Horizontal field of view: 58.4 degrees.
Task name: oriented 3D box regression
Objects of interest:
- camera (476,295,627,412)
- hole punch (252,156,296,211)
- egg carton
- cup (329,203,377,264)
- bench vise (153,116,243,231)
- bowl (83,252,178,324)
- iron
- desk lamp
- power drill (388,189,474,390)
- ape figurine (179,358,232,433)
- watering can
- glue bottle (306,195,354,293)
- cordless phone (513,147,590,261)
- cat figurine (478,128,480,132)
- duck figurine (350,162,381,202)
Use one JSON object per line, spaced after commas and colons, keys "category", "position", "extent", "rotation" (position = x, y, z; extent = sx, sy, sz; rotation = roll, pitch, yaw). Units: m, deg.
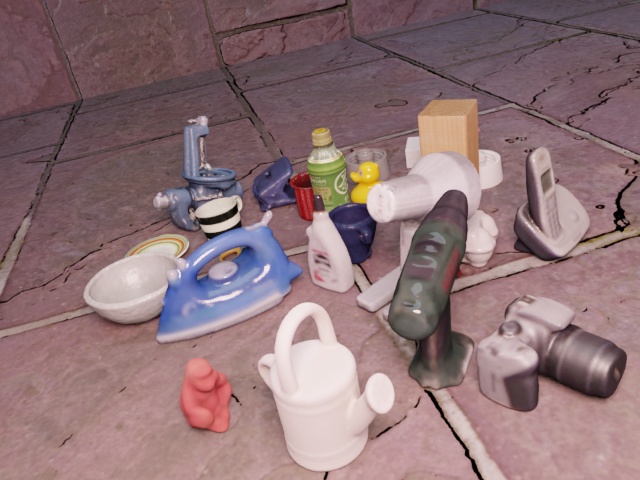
{"category": "camera", "position": [0.280, 0.136, 0.687], "extent": [0.143, 0.101, 0.136], "rotation": [-31, 35, -32]}
{"category": "hole punch", "position": [-0.103, -0.128, 1.287], "extent": [0.101, 0.091, 0.108], "rotation": [-14, 30, -6]}
{"category": "egg carton", "position": [0.227, -0.005, 0.983], "extent": [0.150, 0.069, 0.107], "rotation": [2, 32, 22]}
{"category": "cup", "position": [0.066, -0.002, 1.005], "extent": [0.092, 0.095, 0.117], "rotation": [-19, 30, -14]}
{"category": "bench vise", "position": [-0.264, -0.142, 1.232], "extent": [0.121, 0.220, 0.208], "rotation": [5, 33, 26]}
{"category": "bowl", "position": [-0.311, 0.093, 0.985], "extent": [0.167, 0.075, 0.167], "rotation": [-8, 29, 5]}
{"category": "iron", "position": [-0.163, 0.056, 0.933], "extent": [0.259, 0.142, 0.118], "rotation": [-26, 33, -25]}
{"category": "desk lamp", "position": [0.148, -0.012, 0.875], "extent": [0.204, 0.214, 0.117], "rotation": [-31, 35, -32]}
{"category": "power drill", "position": [0.150, 0.072, 0.731], "extent": [0.075, 0.209, 0.230], "rotation": [4, 33, 25]}
{"category": "ape figurine", "position": [-0.150, 0.193, 0.738], "extent": [0.075, 0.092, 0.078], "rotation": [11, 36, 33]}
{"category": "watering can", "position": [0.001, 0.158, 0.646], "extent": [0.172, 0.194, 0.101], "rotation": [-2, 31, 15]}
{"category": "glue bottle", "position": [0.009, 0.003, 0.935], "extent": [0.077, 0.173, 0.037], "rotation": [12, 37, 35]}
{"category": "cordless phone", "position": [0.380, -0.074, 0.935], "extent": [0.093, 0.185, 0.148], "rotation": [16, 39, 38]}
{"category": "cat figurine", "position": [0.326, -0.242, 1.317], "extent": [0.067, 0.118, 0.128], "rotation": [11, 36, 33]}
{"category": "duck figurine", "position": [0.112, -0.125, 1.214], "extent": [0.104, 0.086, 0.077], "rotation": [-2, 30, 15]}
